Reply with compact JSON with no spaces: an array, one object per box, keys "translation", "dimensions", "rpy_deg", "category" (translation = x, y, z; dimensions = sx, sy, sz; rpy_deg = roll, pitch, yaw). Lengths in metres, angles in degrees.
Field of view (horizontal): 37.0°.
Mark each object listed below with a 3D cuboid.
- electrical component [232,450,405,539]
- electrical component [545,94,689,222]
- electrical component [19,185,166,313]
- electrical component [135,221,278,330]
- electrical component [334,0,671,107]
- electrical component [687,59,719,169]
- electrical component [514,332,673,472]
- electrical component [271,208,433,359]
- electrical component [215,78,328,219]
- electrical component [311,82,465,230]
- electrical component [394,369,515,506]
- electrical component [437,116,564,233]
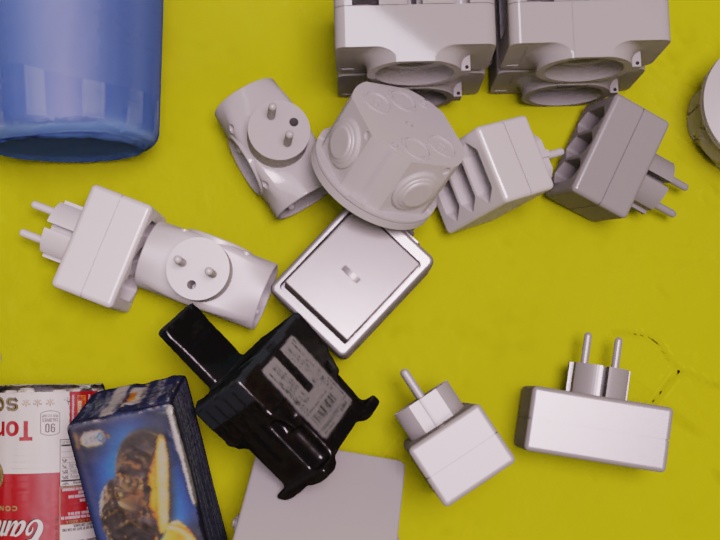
[{"translation":[-0.024,0.150,0.618],"dimensions":[0.100,0.099,0.048],"rpy_deg":[10,124,1],"category":"electrical component"},{"translation":[0.168,-0.059,0.665],"dimensions":[0.077,0.047,0.065],"rpy_deg":[27,84,-11],"category":"electrical component"},{"translation":[-0.170,-0.019,0.659],"dimensions":[0.077,0.047,0.065],"rpy_deg":[21,84,3],"category":"electrical component"},{"translation":[-0.093,0.001,0.641],"dimensions":[0.077,0.079,0.044],"rpy_deg":[20,84,2],"category":"electrical component"},{"translation":[0.079,-0.139,0.643],"dimensions":[0.186,0.105,0.060],"rpy_deg":[-1,84,0],"category":"electrical component"},{"translation":[0.247,-0.098,0.666],"dimensions":[0.080,0.051,0.080],"rpy_deg":[0,84,0],"category":"electrical component"},{"translation":[0.142,0.076,0.649],"dimensions":[0.083,0.047,0.075],"rpy_deg":[9,84,1],"category":"electrical component"},{"translation":[0.000,0.000,0.650],"dimensions":[0.062,0.061,0.096],"rpy_deg":[43,85,4],"category":"electrical component"},{"translation":[-0.050,-0.078,0.650],"dimensions":[0.044,0.079,0.077],"rpy_deg":[-30,85,-12],"category":"electrical component"},{"translation":[0.016,-0.066,0.623],"dimensions":[0.080,0.080,0.051],"rpy_deg":[38,126,4],"category":"electrical component"},{"translation":[0.046,0.090,0.629],"dimensions":[0.047,0.083,0.075],"rpy_deg":[-33,85,-3],"category":"electrical component"},{"translation":[0.091,-0.062,0.659],"dimensions":[0.077,0.066,0.047],"rpy_deg":[-18,84,-31],"category":"electrical component"}]
